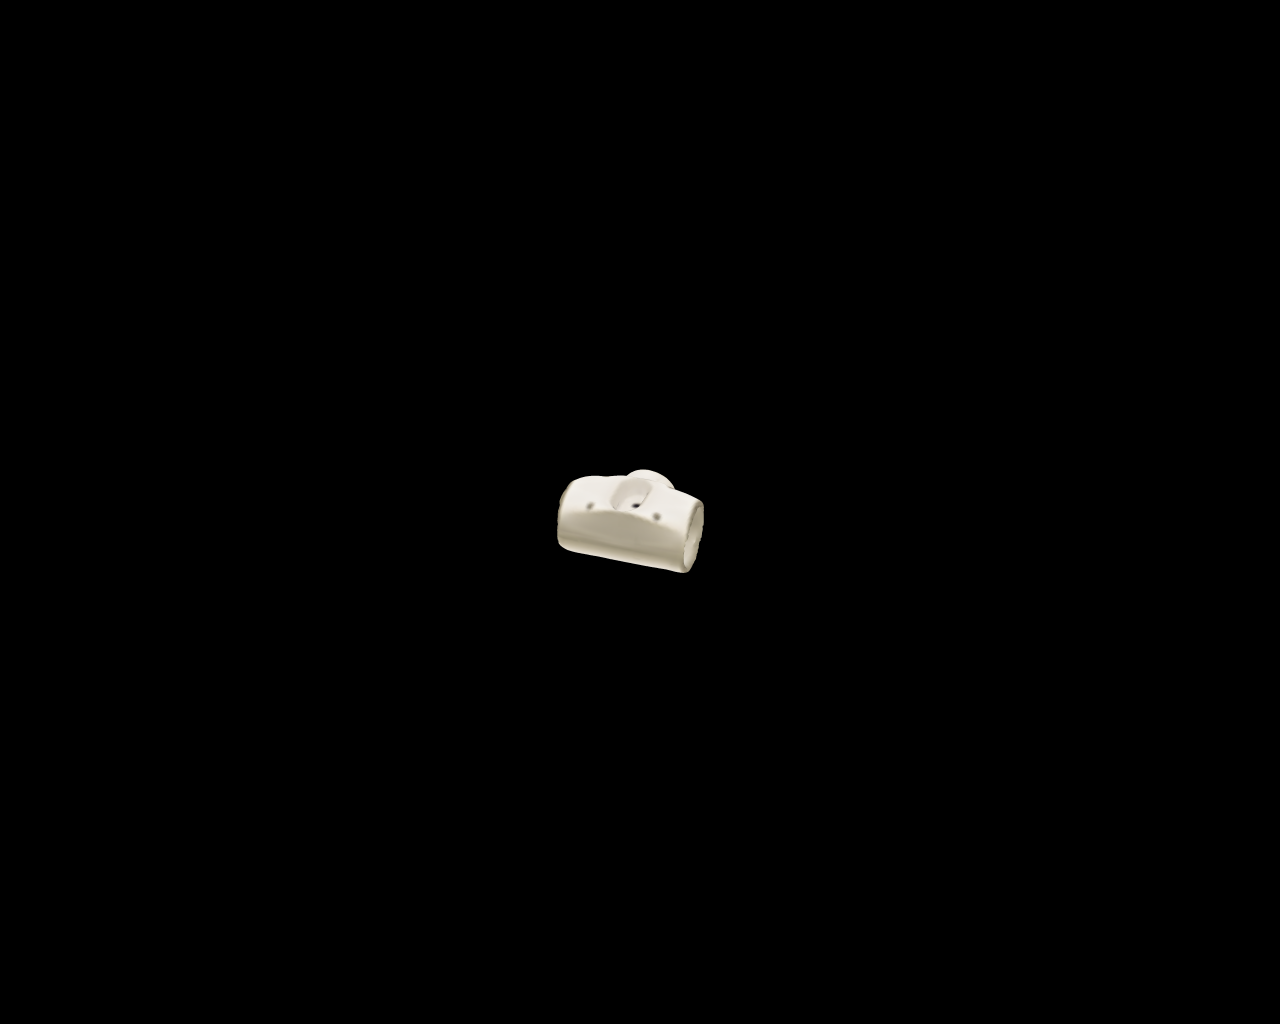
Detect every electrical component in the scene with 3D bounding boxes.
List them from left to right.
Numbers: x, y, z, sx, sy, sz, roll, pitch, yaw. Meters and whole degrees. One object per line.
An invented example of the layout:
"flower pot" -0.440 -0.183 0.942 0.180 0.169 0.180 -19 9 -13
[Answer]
"electrical component" 0.001 -0.003 0.650 0.077 0.043 0.079 11 36 16
